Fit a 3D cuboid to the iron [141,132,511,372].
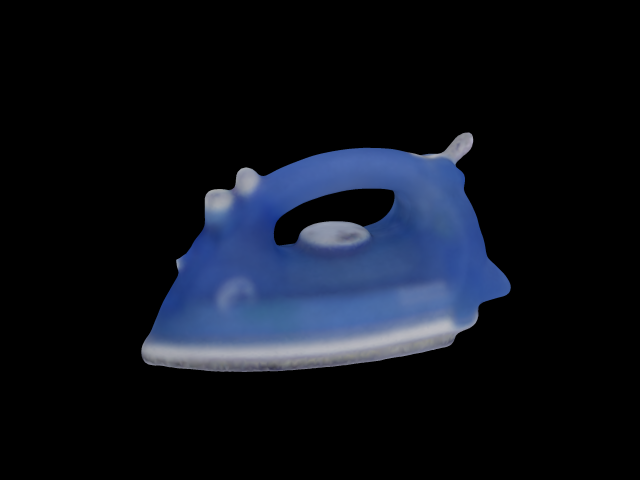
[{"bbox_3d":[0.004,0.001,0.400,0.259,0.141,0.118,-7,19,-20],"label":"iron"}]
